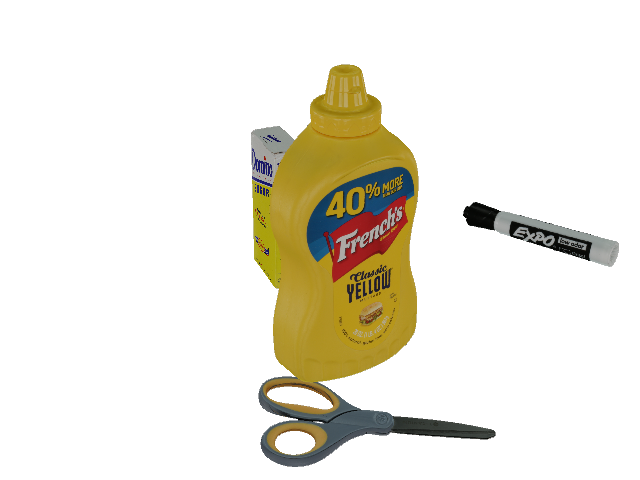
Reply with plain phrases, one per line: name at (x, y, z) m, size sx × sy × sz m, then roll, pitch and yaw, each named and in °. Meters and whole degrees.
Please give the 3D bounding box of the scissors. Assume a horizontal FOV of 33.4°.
scissors at (0.038, 0.165, 0.888) m, size 0.202 × 0.016 × 0.096 m, roll 16°, pitch 44°, yaw 11°

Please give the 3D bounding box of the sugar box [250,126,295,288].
sugar box at (-0.052, -0.041, 1.295) m, size 0.048 × 0.176 × 0.093 m, roll -11°, pitch 26°, yaw -18°

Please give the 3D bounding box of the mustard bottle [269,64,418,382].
mustard bottle at (0.015, -0.012, 0.642) m, size 0.096 × 0.192 × 0.058 m, roll -19°, pitch 33°, yaw -28°

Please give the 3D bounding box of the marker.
marker at (0.161, -0.006, 0.795) m, size 0.121 × 0.020 × 0.020 m, roll 19°, pitch 10°, yaw 32°
